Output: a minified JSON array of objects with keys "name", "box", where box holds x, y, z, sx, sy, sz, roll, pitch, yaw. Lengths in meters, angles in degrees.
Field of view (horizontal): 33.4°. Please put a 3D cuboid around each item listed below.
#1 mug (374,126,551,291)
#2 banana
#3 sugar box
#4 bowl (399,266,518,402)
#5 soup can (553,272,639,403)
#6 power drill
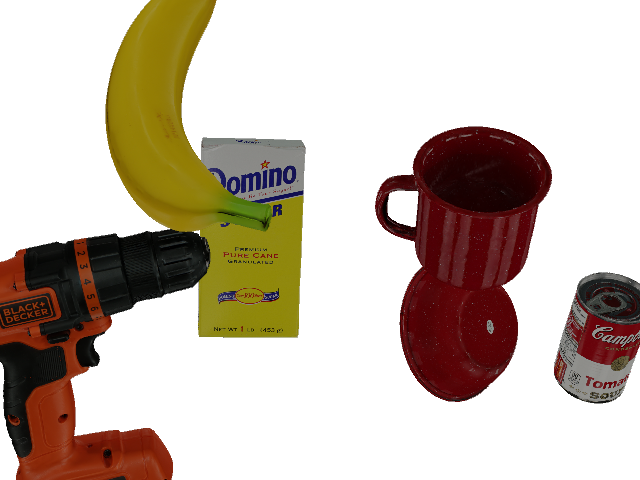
[{"name":"mug","box":[0.096,-0.020,0.745,0.117,0.093,0.081,2,-45,2]},{"name":"banana","box":[-0.074,-0.070,0.537,0.069,0.198,0.037,-5,-40,-12]},{"name":"sugar box","box":[-0.063,-0.002,0.957,0.093,0.176,0.048,0,15,-6]},{"name":"bowl","box":[0.163,0.094,1.158,0.161,0.162,0.055,0,-6,-37]},{"name":"soup can","box":[0.255,0.089,0.970,0.068,0.102,0.068,4,37,-3]},{"name":"power drill","box":[-0.151,0.086,0.707,0.184,0.187,0.057,-12,26,-6]}]
